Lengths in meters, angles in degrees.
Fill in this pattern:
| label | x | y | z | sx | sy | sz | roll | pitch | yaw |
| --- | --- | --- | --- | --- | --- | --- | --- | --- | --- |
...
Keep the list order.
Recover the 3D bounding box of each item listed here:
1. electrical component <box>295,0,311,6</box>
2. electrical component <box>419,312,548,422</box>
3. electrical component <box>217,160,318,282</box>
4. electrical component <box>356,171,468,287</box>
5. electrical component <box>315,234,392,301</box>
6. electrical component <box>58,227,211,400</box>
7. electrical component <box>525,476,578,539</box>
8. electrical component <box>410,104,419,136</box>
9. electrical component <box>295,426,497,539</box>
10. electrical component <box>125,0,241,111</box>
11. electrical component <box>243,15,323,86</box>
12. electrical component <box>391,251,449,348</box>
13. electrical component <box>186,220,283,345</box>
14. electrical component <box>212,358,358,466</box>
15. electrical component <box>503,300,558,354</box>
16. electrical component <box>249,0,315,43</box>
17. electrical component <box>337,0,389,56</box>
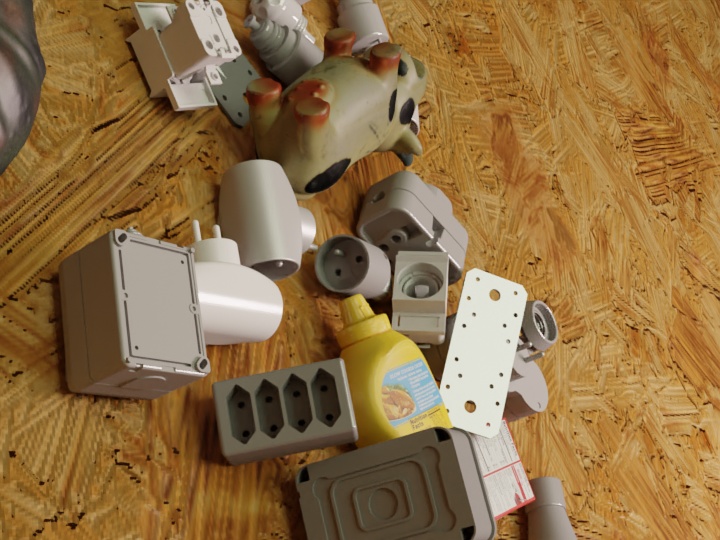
| label | x | y | z | sx | sy | sz | roll | pitch | yaw |
| --- | --- | --- | --- | --- | --- | --- | --- | --- | --- |
| electrical component | -0.059 | -0.273 | 0.910 | 0.099 | 0.064 | 0.099 | 32 | 45 | -39 |
| electrical component | 0.121 | 0.079 | 0.917 | 0.138 | 0.074 | 0.052 | 36 | 43 | -35 |
| electrical component | -0.059 | -0.031 | 0.771 | 0.079 | 0.044 | 0.077 | 14 | 58 | -49 |
| electrical component | 0.046 | -0.034 | 0.907 | 0.095 | 0.054 | 0.059 | 45 | 38 | -27 |
| electrical component | 0.000 | 0.000 | 0.828 | 0.081 | 0.043 | 0.043 | 21 | 51 | -69 |
| electrical component | -0.134 | 0.022 | 0.619 | 0.062 | 0.061 | 0.096 | 15 | 57 | -49 |
| electrical component | 0.159 | 0.209 | 0.915 | 0.044 | 0.044 | 0.065 | 30 | 42 | -40 |
| electrical component | 0.018 | -0.162 | 0.961 | 0.079 | 0.044 | 0.077 | 30 | 47 | -40 |
| electrical component | 0.024 | 0.152 | 0.698 | 0.057 | 0.113 | 0.078 | 30 | 44 | -66 |
| electrical component | -0.121 | -0.155 | 0.751 | 0.042 | 0.064 | 0.081 | -19 | 84 | -57 |
| electrical component | -0.062 | -0.177 | 0.866 | 0.078 | 0.040 | 0.040 | 36 | 43 | -36 |
| electrical component | 0.049 | 0.026 | 0.862 | 0.063 | 0.042 | 0.081 | 82 | 12 | -50 |
| electrical component | -0.095 | 0.005 | 0.698 | 0.077 | 0.044 | 0.079 | 13 | 59 | -50 |
| electrical component | -0.046 | 0.095 | 0.690 | 0.075 | 0.083 | 0.047 | 85 | -6 | -70 |
| electrical component | 0.146 | 0.056 | 0.983 | 0.048 | 0.055 | 0.066 | -13 | 79 | -56 |
| electrical component | -0.061 | -0.206 | 0.892 | 0.061 | 0.035 | 0.035 | 39 | 41 | -37 |
| electrical component | -0.002 | -0.233 | 0.984 | 0.040 | 0.040 | 0.078 | -4 | 72 | -54 |
